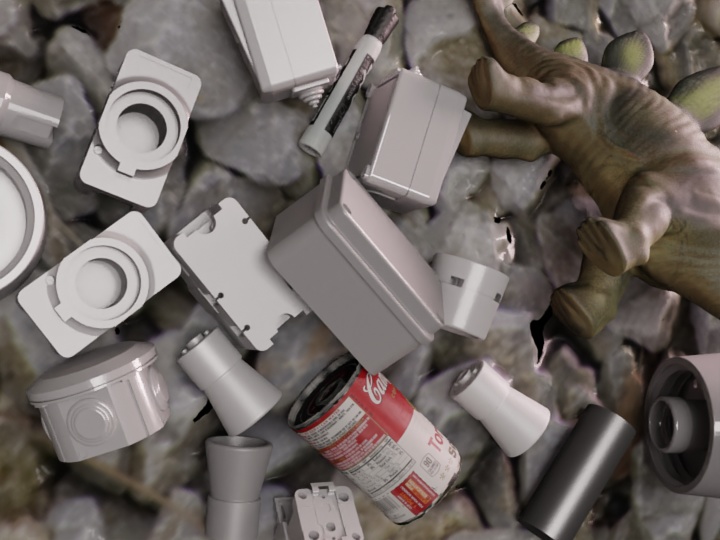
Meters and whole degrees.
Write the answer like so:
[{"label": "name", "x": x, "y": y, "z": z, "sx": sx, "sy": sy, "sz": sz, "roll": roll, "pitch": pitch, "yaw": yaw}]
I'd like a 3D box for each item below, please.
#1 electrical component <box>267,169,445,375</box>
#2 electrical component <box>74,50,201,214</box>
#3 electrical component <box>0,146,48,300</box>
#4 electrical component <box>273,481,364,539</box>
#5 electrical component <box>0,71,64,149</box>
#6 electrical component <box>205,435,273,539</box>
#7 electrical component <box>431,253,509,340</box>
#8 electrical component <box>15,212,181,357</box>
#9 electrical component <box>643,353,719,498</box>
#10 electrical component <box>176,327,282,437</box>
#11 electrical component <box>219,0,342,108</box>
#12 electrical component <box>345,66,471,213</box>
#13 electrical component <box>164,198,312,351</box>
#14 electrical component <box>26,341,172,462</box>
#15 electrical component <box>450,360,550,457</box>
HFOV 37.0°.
[{"label": "electrical component", "x": 0.000, "y": 0.000, "z": 0.692, "sx": 0.057, "sy": 0.078, "sz": 0.113, "roll": -35, "pitch": 109, "yaw": 17}, {"label": "electrical component", "x": -0.141, "y": -0.086, "z": 0.679, "sx": 0.050, "sy": 0.056, "sz": 0.089, "roll": 22, "pitch": 80, "yaw": -17}, {"label": "electrical component", "x": -0.240, "y": -0.030, "z": 0.639, "sx": 0.108, "sy": 0.060, "sz": 0.108, "roll": 1, "pitch": 87, "yaw": -19}, {"label": "electrical component", "x": -0.026, "y": 0.174, "z": 0.696, "sx": 0.042, "sy": 0.063, "sz": 0.081, "roll": 0, "pitch": 45, "yaw": -21}, {"label": "electrical component", "x": -0.211, "y": -0.098, "z": 0.664, "sx": 0.046, "sy": 0.040, "sz": 0.040, "roll": 17, "pitch": 82, "yaw": -24}, {"label": "electrical component", "x": -0.081, "y": 0.143, "z": 0.698, "sx": 0.044, "sy": 0.044, "sz": 0.065, "roll": 5, "pitch": 90, "yaw": -19}, {"label": "electrical component", "x": 0.071, "y": 0.019, "z": 0.751, "sx": 0.055, "sy": 0.055, "sz": 0.047, "roll": 21, "pitch": 84, "yaw": -17}, {"label": "electrical component", "x": -0.162, "y": 0.009, "z": 0.667, "sx": 0.089, "sy": 0.056, "sz": 0.050, "roll": -39, "pitch": 100, "yaw": -17}, {"label": "electrical component", "x": 0.246, "y": 0.113, "z": 0.782, "sx": 0.060, "sy": 0.108, "sz": 0.108, "roll": 3, "pitch": 86, "yaw": -14}, {"label": "electrical component", "x": -0.088, "y": 0.070, "z": 0.699, "sx": 0.044, "sy": 0.044, "sz": 0.065, "roll": -41, "pitch": 96, "yaw": -17}, {"label": "electrical component", "x": -0.052, "y": -0.150, "z": 0.707, "sx": 0.061, "sy": 0.062, "sz": 0.096, "roll": -17, "pitch": 93, "yaw": -5}, {"label": "electrical component", "x": 0.033, "y": -0.092, "z": 0.738, "sx": 0.061, "sy": 0.062, "sz": 0.096, "roll": 20, "pitch": 81, "yaw": -18}, {"label": "electrical component", "x": -0.080, "y": 0.004, "z": 0.696, "sx": 0.050, "sy": 0.056, "sz": 0.089, "roll": -41, "pitch": 101, "yaw": -17}, {"label": "electrical component", "x": -0.157, "y": 0.078, "z": 0.654, "sx": 0.080, "sy": 0.080, "sz": 0.051, "roll": -21, "pitch": 100, "yaw": -19}, {"label": "electrical component", "x": 0.097, "y": 0.095, "z": 0.763, "sx": 0.065, "sy": 0.044, "sz": 0.044, "roll": 42, "pitch": 75, "yaw": -8}]
